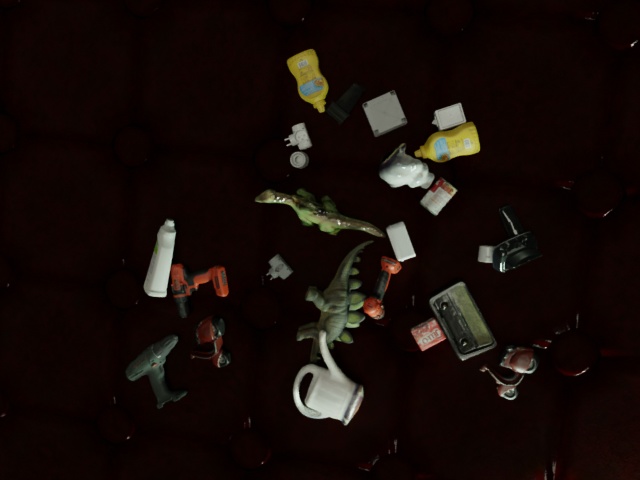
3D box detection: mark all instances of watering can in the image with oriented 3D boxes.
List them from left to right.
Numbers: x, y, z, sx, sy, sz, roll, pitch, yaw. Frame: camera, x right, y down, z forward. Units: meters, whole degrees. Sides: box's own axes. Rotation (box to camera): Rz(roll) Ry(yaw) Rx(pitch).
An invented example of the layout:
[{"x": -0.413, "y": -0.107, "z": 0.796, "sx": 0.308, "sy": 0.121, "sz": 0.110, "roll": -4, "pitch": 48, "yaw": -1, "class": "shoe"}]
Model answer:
[{"x": 0.036, "y": 0.457, "z": 1.647, "sx": 0.225, "sy": 0.106, "sz": 0.341, "roll": 22, "pitch": 118, "yaw": 7, "class": "watering can"}]

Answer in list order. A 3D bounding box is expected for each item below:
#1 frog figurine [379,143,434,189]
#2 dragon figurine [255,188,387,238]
[{"x": 0.263, "y": -0.202, "z": 1.576, "sx": 0.159, "sy": 0.125, "sz": 0.135, "roll": 46, "pitch": 133, "yaw": -7, "class": "frog figurine"}, {"x": 0.005, "y": -0.079, "z": 1.562, "sx": 0.411, "sy": 0.243, "sz": 0.122, "roll": 17, "pitch": 94, "yaw": 9, "class": "dragon figurine"}]
